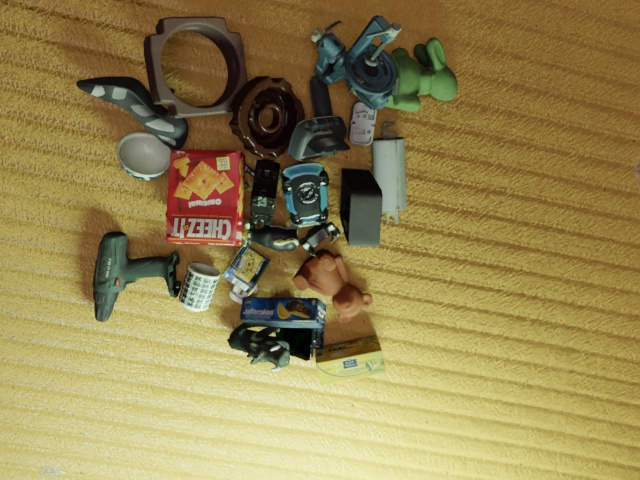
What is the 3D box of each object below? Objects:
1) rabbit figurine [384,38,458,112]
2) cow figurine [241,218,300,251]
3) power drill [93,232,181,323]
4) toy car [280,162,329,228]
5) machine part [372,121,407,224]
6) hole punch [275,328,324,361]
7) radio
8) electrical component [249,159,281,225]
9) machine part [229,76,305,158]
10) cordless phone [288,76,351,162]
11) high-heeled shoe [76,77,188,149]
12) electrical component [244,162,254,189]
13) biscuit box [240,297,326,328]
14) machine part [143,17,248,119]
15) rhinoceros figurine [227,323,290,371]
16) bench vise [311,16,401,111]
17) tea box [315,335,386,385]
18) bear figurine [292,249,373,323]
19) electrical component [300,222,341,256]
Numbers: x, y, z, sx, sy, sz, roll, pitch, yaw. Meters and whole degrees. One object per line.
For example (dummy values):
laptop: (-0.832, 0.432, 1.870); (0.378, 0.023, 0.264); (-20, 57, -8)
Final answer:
rabbit figurine: (0.231, -0.366, 1.214); (0.170, 0.121, 0.159); (-1, 98, -21)
cow figurine: (-0.132, -0.011, 1.283); (0.167, 0.098, 0.068); (6, 111, -4)
power drill: (-0.449, 0.097, 1.314); (0.207, 0.086, 0.231); (4, 102, 4)
toy car: (-0.032, -0.116, 1.255); (0.109, 0.103, 0.161); (-10, 120, -1)
machine part: (0.163, -0.155, 1.267); (0.079, 0.079, 0.243); (-6, 105, -1)
hole punch: (-0.048, 0.231, 1.364); (0.116, 0.092, 0.142); (11, 109, 27)
radio: (0.088, -0.076, 1.208); (0.073, 0.230, 0.131); (1, 109, -2)
electrical component: (-0.126, -0.117, 1.237); (0.058, 0.134, 0.114); (9, 147, -7)
machine part: (-0.118, -0.272, 1.191); (0.179, 0.056, 0.179); (-16, 115, -38)
cordless phone: (-0.013, -0.276, 1.205); (0.146, 0.089, 0.184); (-17, 99, -41)
high-heeled shoe: (-0.422, -0.285, 1.218); (0.249, 0.086, 0.145); (8, 119, 3)
electrical component: (-0.200, -0.165, 1.278); (0.094, 0.021, 0.063); (35, 100, -9)
biscuit box: (-0.091, 0.174, 1.292); (0.203, 0.062, 0.059); (-2, 65, 20)
machine part: (-0.266, -0.368, 1.155); (0.201, 0.087, 0.201); (-13, 103, -26)
rhinoceros figurine: (-0.145, 0.256, 1.315); (0.191, 0.112, 0.073); (14, 106, 36)
bench vise: (0.086, -0.389, 1.118); (0.129, 0.240, 0.223); (-34, 89, -26)
tea box: (0.076, 0.306, 1.373); (0.170, 0.098, 0.068); (-10, 105, 2)
bear figurine: (0.036, 0.121, 1.310); (0.120, 0.132, 0.195); (-35, 97, 11)
electrical component: (-0.002, -0.005, 1.298); (0.102, 0.078, 0.045); (-38, 105, 8)
